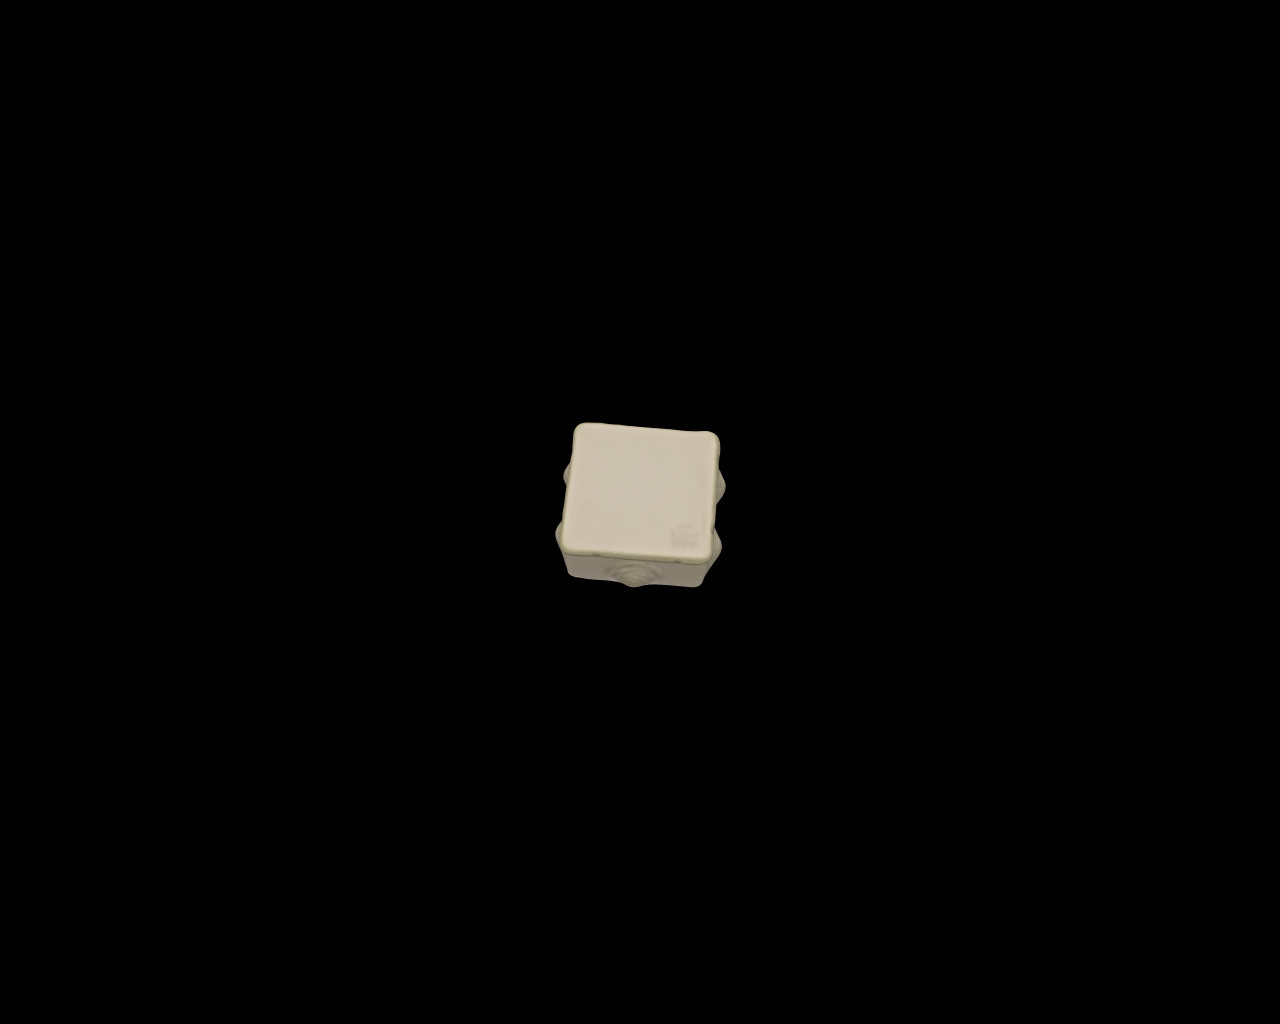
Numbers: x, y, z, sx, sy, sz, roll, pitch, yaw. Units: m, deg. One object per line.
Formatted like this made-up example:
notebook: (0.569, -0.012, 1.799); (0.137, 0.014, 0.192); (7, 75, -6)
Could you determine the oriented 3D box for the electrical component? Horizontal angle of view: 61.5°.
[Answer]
electrical component: (0.001, -0.003, 0.650); (0.100, 0.100, 0.048); (4, -28, 2)
